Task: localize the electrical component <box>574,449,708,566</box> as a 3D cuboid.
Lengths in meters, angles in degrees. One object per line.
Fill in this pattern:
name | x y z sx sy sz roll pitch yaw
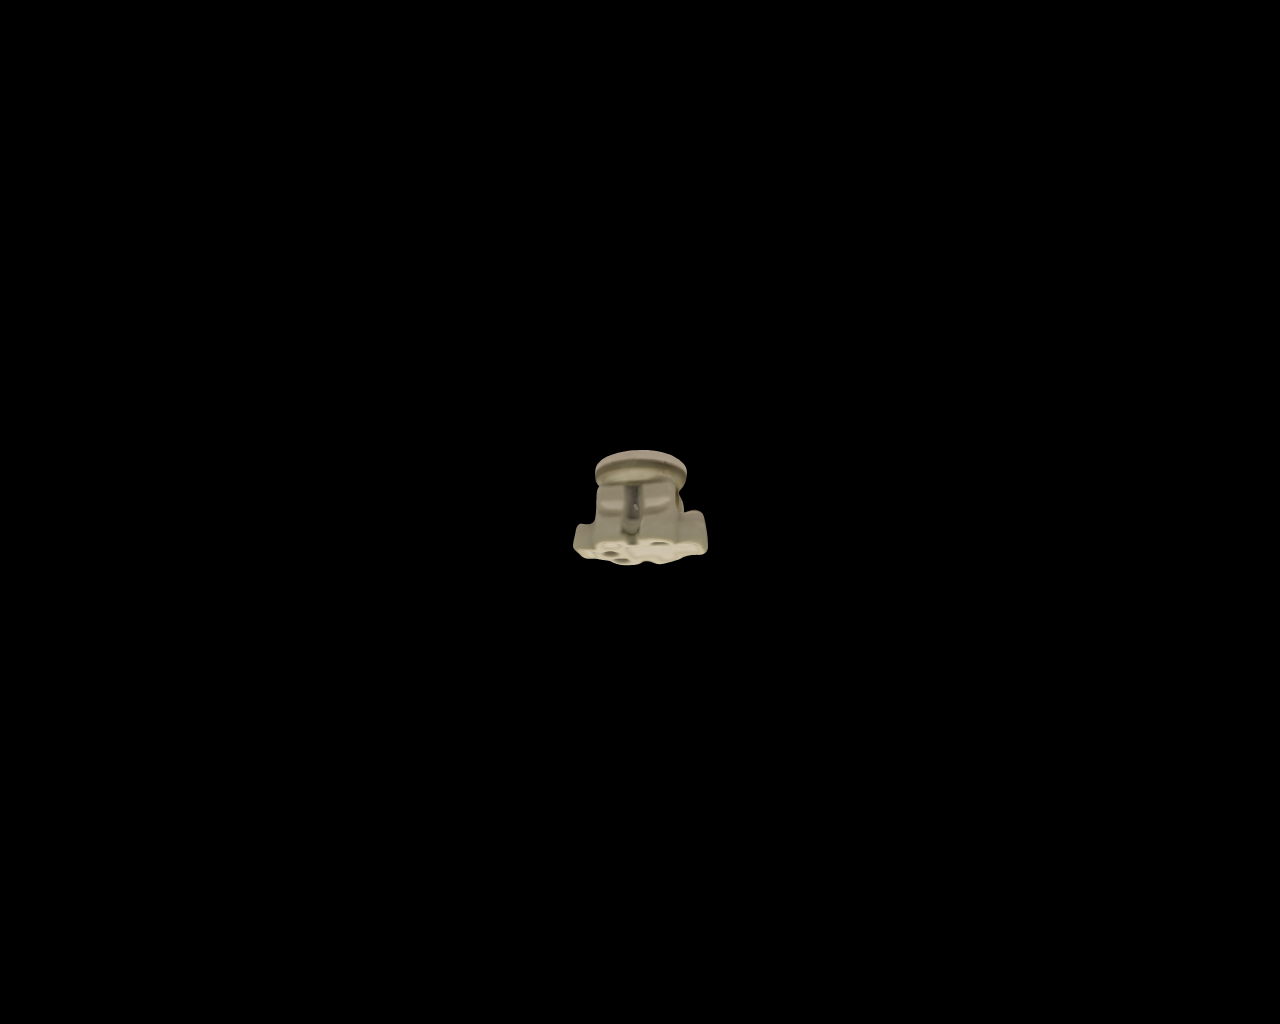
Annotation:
electrical component | 0.001 -0.003 0.650 0.078 0.057 0.058 -4 -19 12
